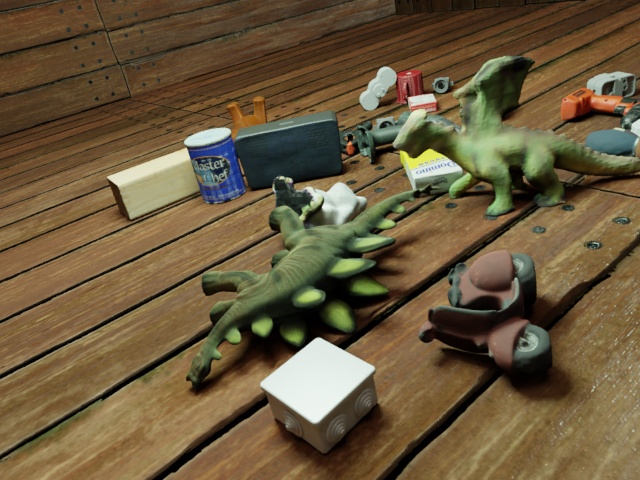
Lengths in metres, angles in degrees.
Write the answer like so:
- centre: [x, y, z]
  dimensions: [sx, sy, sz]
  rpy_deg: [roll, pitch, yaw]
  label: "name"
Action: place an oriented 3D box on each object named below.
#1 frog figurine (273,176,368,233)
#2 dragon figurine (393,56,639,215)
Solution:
- centre: [0.003, -0.045, 0.900]
  dimensions: [0.137, 0.123, 0.159]
  rpy_deg: [1, -7, 41]
  label: "frog figurine"
- centre: [0.326, -0.181, 0.854]
  dimensions: [0.410, 0.239, 0.124]
  rpy_deg: [-13, 21, 3]
  label: "dragon figurine"
